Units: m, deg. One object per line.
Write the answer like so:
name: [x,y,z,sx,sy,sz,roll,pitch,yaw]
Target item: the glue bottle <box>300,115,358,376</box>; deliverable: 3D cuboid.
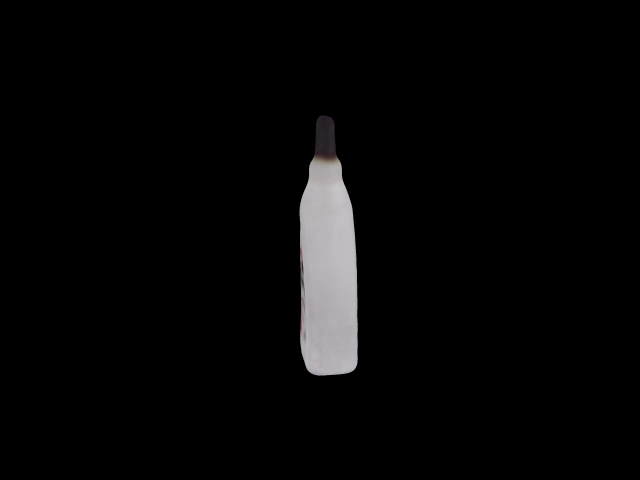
glue bottle: [0.004,0.001,0.400,0.037,0.173,0.078,-3,15,-9]
